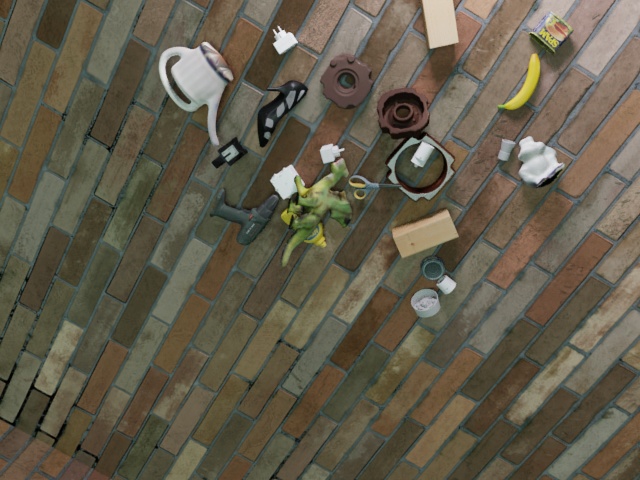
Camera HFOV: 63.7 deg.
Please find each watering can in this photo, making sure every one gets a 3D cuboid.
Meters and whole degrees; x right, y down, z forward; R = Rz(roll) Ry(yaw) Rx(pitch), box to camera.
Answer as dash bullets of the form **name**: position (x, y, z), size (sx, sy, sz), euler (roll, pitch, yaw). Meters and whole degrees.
- **watering can**: position (-0.384, -0.504, 1.723), size (0.223, 0.345, 0.105), euler (-34, 11, 15)

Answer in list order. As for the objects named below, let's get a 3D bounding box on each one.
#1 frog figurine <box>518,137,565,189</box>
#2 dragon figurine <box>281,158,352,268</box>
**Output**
- **frog figurine**: position (0.709, -0.256, 1.698), size (0.135, 0.162, 0.122), euler (-47, -28, 26)
- **dragon figurine**: position (0.005, -0.090, 1.786), size (0.242, 0.405, 0.124), euler (6, 16, -21)
